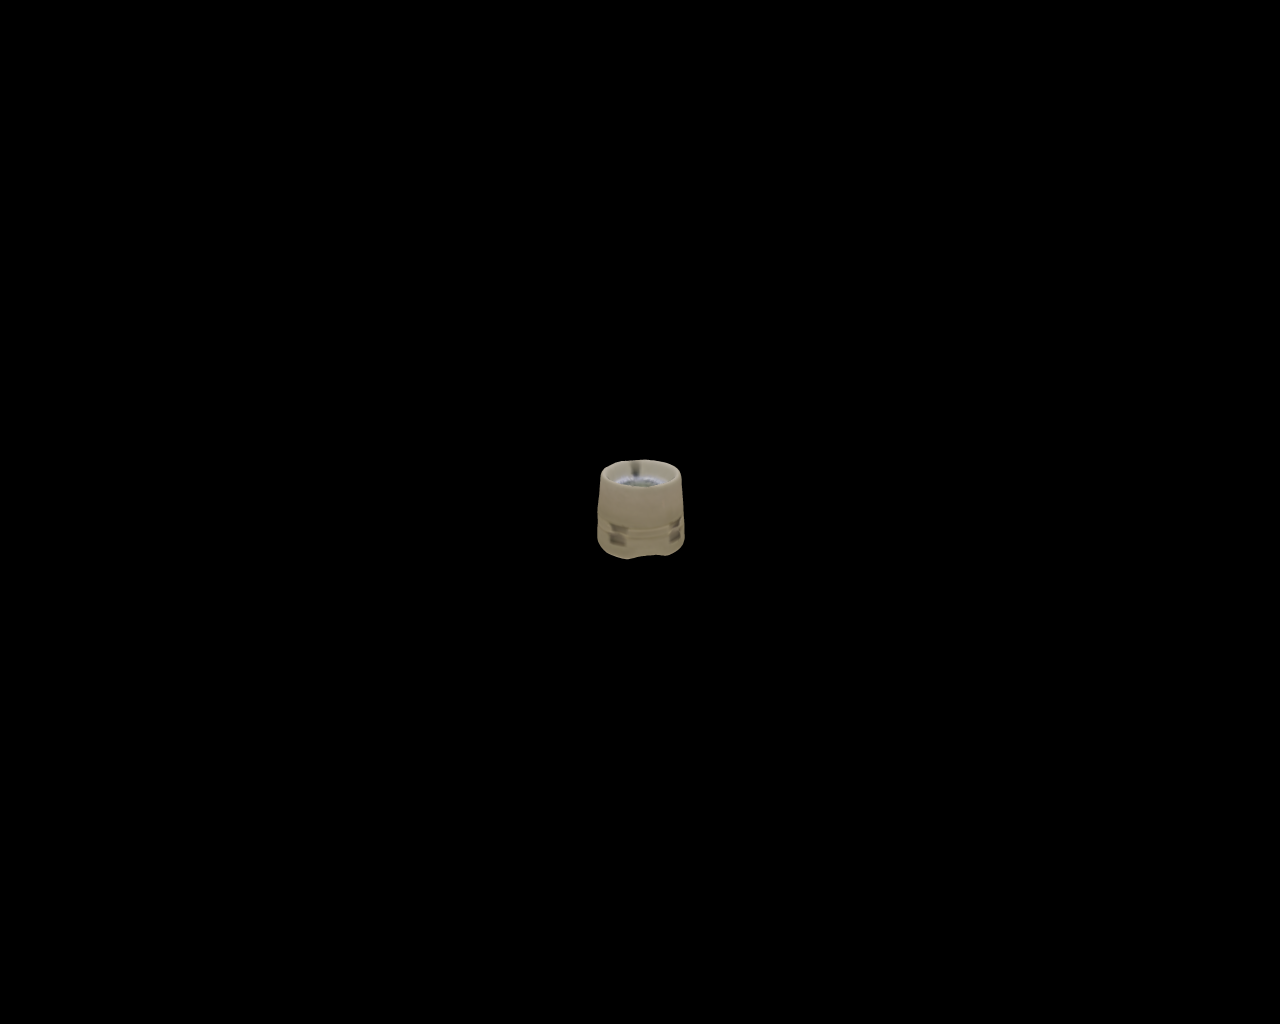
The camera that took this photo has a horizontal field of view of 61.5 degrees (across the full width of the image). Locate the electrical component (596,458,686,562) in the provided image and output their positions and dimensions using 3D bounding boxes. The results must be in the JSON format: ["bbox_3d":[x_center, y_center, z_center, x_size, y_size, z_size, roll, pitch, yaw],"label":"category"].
[{"bbox_3d":[0.001,-0.003,0.650,0.055,0.047,0.055,0,24,0],"label":"electrical component"}]
